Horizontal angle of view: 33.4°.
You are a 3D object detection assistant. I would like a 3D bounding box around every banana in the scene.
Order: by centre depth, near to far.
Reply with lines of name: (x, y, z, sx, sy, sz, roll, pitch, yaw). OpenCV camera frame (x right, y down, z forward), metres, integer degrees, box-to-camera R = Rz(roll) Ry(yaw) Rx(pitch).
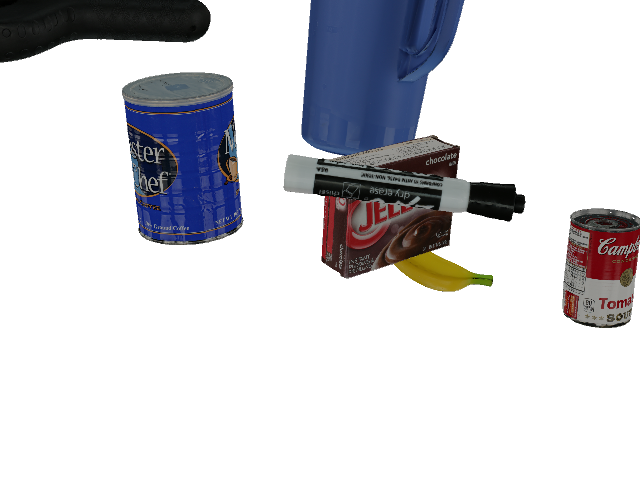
banana: (0.106, 0.013, 1.188, 0.069, 0.037, 0.198, 2, 24, -32)

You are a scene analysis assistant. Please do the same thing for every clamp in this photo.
clamp: (-0.163, -0.139, 0.622, 0.171, 0.039, 0.120, -11, 31, -29)

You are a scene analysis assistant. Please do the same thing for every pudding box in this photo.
pudding box: (0.055, -0.029, 0.848, 0.113, 0.090, 0.039, -18, 34, -34)

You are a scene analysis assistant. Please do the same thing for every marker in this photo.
marker: (0.042, -0.026, 0.538, 0.121, 0.020, 0.020, 8, 0, 3)

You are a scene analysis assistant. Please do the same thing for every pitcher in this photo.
pitcher: (0.056, -0.200, 0.976, 0.145, 0.243, 0.149, 9, 15, 5)

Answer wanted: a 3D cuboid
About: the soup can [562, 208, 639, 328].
soup can: (0.275, 0.027, 1.046, 0.068, 0.102, 0.068, 1, 18, 0)

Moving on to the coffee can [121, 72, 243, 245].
coffee can: (-0.129, -0.079, 1.013, 0.103, 0.140, 0.103, -2, 22, 1)
